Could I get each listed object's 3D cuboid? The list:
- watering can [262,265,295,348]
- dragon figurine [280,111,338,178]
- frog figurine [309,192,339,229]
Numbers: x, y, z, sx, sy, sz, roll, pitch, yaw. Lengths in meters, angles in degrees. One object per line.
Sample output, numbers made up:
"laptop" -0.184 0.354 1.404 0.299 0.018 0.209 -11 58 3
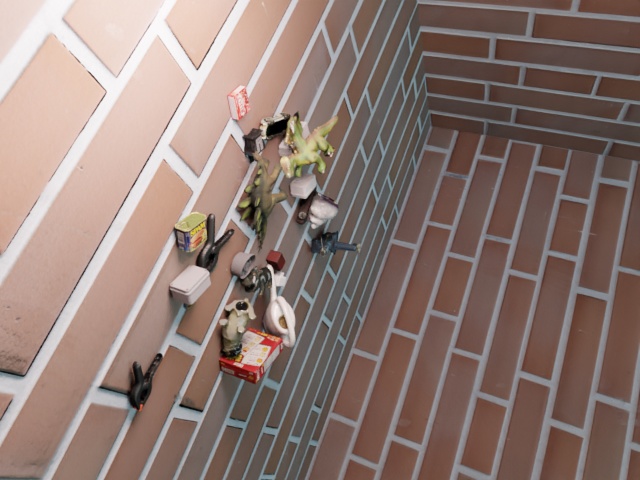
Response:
"watering can" -0.181 0.293 2.162 0.104 0.353 0.220 -10 -22 -26
"dragon figurine" -0.047 -0.390 1.975 0.122 0.418 0.238 8 -27 27
"frog figurine" 0.007 -0.116 2.312 0.124 0.158 0.136 33 10 36
